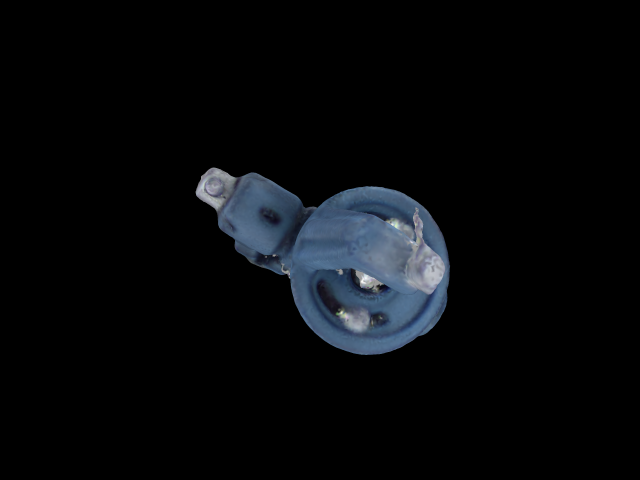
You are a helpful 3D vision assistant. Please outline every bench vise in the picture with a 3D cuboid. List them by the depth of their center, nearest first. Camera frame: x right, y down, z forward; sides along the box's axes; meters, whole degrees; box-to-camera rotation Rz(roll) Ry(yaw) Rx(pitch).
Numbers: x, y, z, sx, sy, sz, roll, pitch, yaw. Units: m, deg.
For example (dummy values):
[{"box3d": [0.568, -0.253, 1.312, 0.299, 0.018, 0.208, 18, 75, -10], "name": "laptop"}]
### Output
[{"box3d": [0.001, 0.013, 0.398, 0.207, 0.220, 0.121, 10, 82, 2], "name": "bench vise"}]
